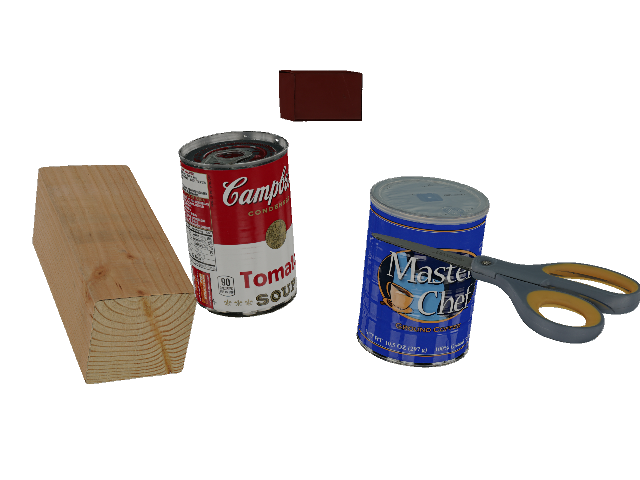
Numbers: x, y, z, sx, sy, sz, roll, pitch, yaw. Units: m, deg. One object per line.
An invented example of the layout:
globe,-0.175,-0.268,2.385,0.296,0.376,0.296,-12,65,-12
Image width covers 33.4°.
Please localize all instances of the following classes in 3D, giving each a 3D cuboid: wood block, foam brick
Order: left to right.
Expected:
wood block,-0.191,0.023,0.963,0.090,0.091,0.206,-4,36,-28
foam brick,0.000,-0.153,1.125,0.078,0.051,0.053,-3,12,-19

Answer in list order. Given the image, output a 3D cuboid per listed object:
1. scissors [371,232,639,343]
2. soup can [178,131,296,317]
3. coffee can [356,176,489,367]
scissors,0.119,0.031,0.745,0.202,0.016,0.096,8,30,18
soup can,-0.051,-0.011,0.676,0.068,0.102,0.068,-3,22,1
coffee can,0.089,0.026,0.940,0.103,0.140,0.103,4,22,-2
